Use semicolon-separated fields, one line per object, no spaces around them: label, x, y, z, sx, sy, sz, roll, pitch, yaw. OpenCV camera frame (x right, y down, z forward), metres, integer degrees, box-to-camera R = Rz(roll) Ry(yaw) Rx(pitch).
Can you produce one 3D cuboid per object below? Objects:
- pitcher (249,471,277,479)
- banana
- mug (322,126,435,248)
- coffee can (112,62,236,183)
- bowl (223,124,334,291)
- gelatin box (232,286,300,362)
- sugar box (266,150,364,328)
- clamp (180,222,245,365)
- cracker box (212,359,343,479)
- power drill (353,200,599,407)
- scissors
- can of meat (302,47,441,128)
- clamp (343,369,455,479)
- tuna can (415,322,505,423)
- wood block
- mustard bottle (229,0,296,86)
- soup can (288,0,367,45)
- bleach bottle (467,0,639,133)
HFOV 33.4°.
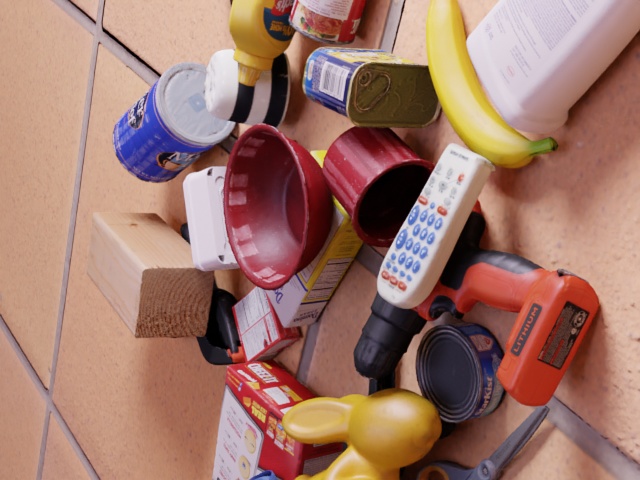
pitcher;-0.026;0.354;1.029;0.145;0.149;0.243;-38;91;16
banana;0.130;-0.127;0.898;0.070;0.037;0.198;-44;58;27
mug;0.055;-0.045;0.978;0.082;0.093;0.117;54;162;45
coffee can;-0.176;-0.139;1.283;0.141;0.102;0.103;-28;71;54
bowl;-0.034;-0.033;1.045;0.162;0.055;0.162;11;103;56
gelatin box;-0.061;0.092;1.206;0.089;0.030;0.073;-41;59;50
sugar box;-0.007;0.001;1.103;0.093;0.048;0.176;61;142;31
clamp;-0.141;0.098;1.316;0.210;0.036;0.165;51;133;45
cracker box;-0.048;0.262;1.171;0.164;0.071;0.214;32;120;50
power drill;0.119;0.061;0.872;0.188;0.057;0.184;31;97;47
scissors;0.135;0.195;0.942;0.096;0.016;0.202;47;130;42
can of meat;0.046;-0.139;0.960;0.084;0.101;0.057;34;121;51
clamp;0.069;0.187;1.021;0.120;0.039;0.172;51;135;45
tuna can;0.123;0.115;0.935;0.086;0.033;0.086;9;101;55
wood block;-0.212;0.039;1.313;0.206;0.090;0.090;37;122;56
mustard bottle;-0.047;-0.247;1.066;0.058;0.096;0.192;25;108;20
soup can;0.016;-0.247;1.020;0.069;0.068;0.102;49;131;41
bleach bottle;0.208;-0.190;0.752;0.251;0.067;0.102;-48;56;44
